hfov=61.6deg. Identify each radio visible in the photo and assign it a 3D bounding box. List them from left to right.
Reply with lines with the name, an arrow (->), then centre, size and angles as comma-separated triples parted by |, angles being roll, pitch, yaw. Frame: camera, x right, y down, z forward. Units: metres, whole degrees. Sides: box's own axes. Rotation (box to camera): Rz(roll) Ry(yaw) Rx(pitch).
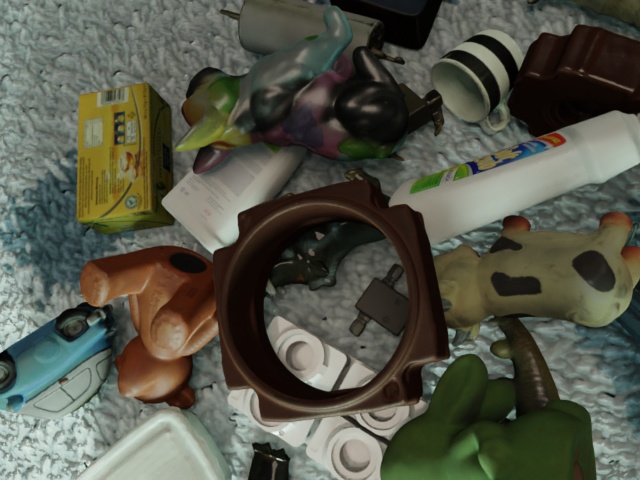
radio -> 0.106, -0.368, 0.680 | 0.131, 0.073, 0.229 | 20, 78, 14

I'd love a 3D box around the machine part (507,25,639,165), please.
machine part -> 0.278, -0.138, 0.544 | 0.179, 0.179, 0.056 | 27, 85, 15

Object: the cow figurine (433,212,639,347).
cow figurine -> 0.187, 0.041, 0.510 | 0.195, 0.085, 0.127 | 1, 47, 48

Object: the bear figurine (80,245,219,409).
bear figurine -> -0.174, 0.105, 0.547 | 0.120, 0.132, 0.195 | 31, 113, 10

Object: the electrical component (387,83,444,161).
electrical component -> 0.097, -0.141, 0.639 | 0.102, 0.045, 0.078 | -37, 45, -4

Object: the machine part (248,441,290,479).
machine part -> -0.057, 0.284, 0.559 | 0.084, 0.039, 0.139 | -2, 77, 18

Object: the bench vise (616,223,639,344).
bench vise -> 0.334, 0.105, 0.480 | 0.224, 0.128, 0.241 | -11, 44, -24

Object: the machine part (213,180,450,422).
machine part -> 0.006, 0.057, 0.496 | 0.202, 0.087, 0.201 | -12, 76, 17

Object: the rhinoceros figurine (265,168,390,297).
rhinoceros figurine -> -0.001, -0.002, 0.608 | 0.190, 0.073, 0.112 | -28, 83, 0

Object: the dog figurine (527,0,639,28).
dog figurine -> 0.363, -0.323, 0.622 | 0.191, 0.121, 0.172 | 20, 83, -1

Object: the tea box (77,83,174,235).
tea box -> -0.241, -0.099, 0.670 | 0.098, 0.068, 0.169 | -6, 76, 8

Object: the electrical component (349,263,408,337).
electrical component -> 0.076, 0.076, 0.596 | 0.063, 0.021, 0.094 | 35, 84, 15

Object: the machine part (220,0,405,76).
machine part -> -0.011, -0.252, 0.666 | 0.243, 0.079, 0.079 | 19, 80, 13

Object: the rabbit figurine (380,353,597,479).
rabbit figurine -> 0.128, 0.178, 0.448 | 0.170, 0.121, 0.159 | -7, 53, 37

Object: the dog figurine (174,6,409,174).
dog figurine -> -0.040, -0.124, 0.568 | 0.219, 0.108, 0.191 | -34, 81, -3

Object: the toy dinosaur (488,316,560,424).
toy dinosaur -> 0.208, 0.263, 0.487 | 0.199, 0.105, 0.471 | -2, 65, 13

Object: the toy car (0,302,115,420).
toy car -> -0.296, 0.144, 0.609 | 0.162, 0.109, 0.103 | -32, 96, -11
